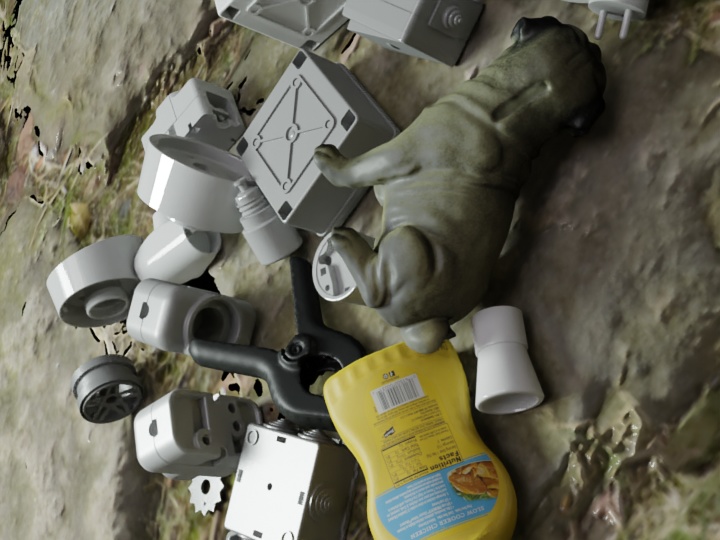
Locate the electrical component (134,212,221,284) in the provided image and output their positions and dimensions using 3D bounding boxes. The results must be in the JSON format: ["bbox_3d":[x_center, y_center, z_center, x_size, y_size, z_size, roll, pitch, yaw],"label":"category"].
[{"bbox_3d":[-0.170,-0.032,0.991,0.077,0.044,0.079,-32,58,36],"label":"electrical component"}]

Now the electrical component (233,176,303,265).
[{"bbox_3d":[-0.079,-0.040,0.882,0.040,0.040,0.078,-15,111,42],"label":"electrical component"}]

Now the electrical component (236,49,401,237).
[{"bbox_3d":[-0.035,-0.102,0.865,0.108,0.056,0.108,-53,48,21],"label":"electrical component"}]

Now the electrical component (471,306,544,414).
[{"bbox_3d":[0.093,0.057,0.704,0.044,0.044,0.065,-28,55,37],"label":"electrical component"}]

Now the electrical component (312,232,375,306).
[{"bbox_3d":[0.000,0.000,0.808,0.055,0.047,0.055,-14,70,42],"label":"electrical component"}]

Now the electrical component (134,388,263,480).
[{"bbox_3d":[-0.131,0.135,0.869,0.059,0.095,0.053,-32,58,35],"label":"electrical component"}]

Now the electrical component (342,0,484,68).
[{"bbox_3d":[0.041,-0.191,0.809,0.096,0.062,0.061,37,105,44],"label":"electrical component"}]

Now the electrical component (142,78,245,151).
[{"bbox_3d":[-0.157,-0.129,1.000,0.089,0.050,0.055,-43,52,29],"label":"electrical component"}]

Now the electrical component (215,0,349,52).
[{"bbox_3d":[-0.050,-0.243,0.883,0.109,0.109,0.056,-34,59,34],"label":"electrical component"}]

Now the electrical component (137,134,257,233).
[{"bbox_3d":[-0.139,-0.069,0.929,0.108,0.108,0.060,38,112,44],"label":"electrical component"}]

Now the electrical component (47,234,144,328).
[{"bbox_3d":[-0.246,0.010,1.021,0.099,0.099,0.064,-39,60,31],"label":"electrical component"}]

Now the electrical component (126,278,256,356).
[{"bbox_3d":[-0.137,0.043,0.900,0.059,0.095,0.053,13,88,46],"label":"electrical component"}]

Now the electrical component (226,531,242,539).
[{"bbox_3d":[-0.101,0.240,0.837,0.058,0.057,0.078,-30,59,36],"label":"electrical component"}]

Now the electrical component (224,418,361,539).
[{"bbox_3d":[-0.052,0.166,0.815,0.100,0.048,0.099,7,81,45],"label":"electrical component"}]

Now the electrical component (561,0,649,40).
[{"bbox_3d":[0.168,-0.182,0.685,0.138,0.052,0.073,12,88,46],"label":"electrical component"}]
